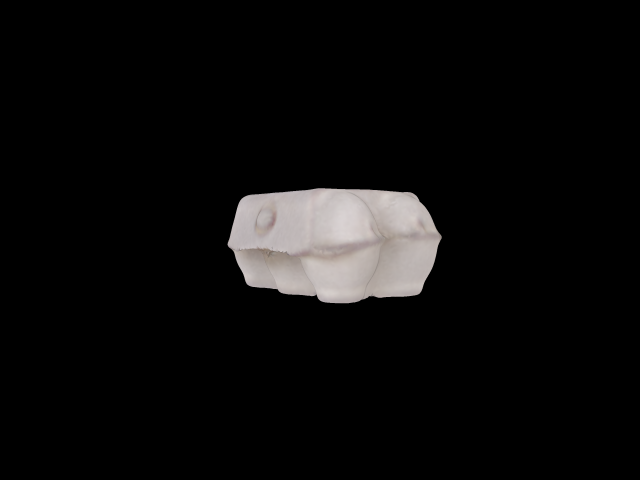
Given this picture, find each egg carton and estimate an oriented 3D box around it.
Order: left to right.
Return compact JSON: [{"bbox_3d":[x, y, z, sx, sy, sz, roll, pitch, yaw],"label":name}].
[{"bbox_3d":[0.004,0.001,0.400,0.107,0.069,0.149,-2,3,-35],"label":"egg carton"}]
